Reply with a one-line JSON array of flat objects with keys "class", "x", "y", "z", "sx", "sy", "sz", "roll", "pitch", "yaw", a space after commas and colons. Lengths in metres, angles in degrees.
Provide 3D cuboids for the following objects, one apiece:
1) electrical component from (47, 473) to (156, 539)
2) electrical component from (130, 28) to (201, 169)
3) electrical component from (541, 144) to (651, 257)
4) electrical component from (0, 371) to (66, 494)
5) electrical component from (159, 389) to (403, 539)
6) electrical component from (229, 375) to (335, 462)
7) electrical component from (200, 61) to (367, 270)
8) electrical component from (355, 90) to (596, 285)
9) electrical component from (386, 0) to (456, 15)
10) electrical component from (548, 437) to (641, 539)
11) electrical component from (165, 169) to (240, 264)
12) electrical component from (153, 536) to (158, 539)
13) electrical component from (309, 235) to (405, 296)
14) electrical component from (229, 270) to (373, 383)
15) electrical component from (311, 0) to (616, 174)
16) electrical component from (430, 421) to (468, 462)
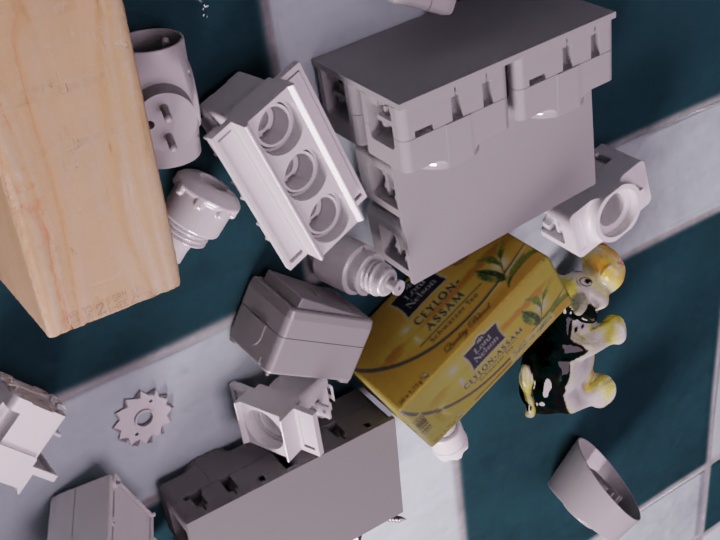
[{"class": "electrical component", "x": -0.188, "y": 0.196, "z": 0.771, "sx": 0.061, "sy": 0.096, "sz": 0.061, "roll": -22, "pitch": 132, "yaw": 9}, {"class": "electrical component", "x": -0.120, "y": -0.098, "z": 0.655, "sx": 0.044, "sy": 0.079, "sz": 0.077, "roll": -12, "pitch": 123, "yaw": -12}, {"class": "electrical component", "x": 0.206, "y": -0.060, "z": 0.940, "sx": 0.089, "sy": 0.056, "sz": 0.050, "roll": -37, "pitch": 131, "yaw": -15}, {"class": "electrical component", "x": -0.233, "y": 0.105, "z": 0.711, "sx": 0.081, "sy": 0.042, "sz": 0.063, "roll": 35, "pitch": 88, "yaw": -44}, {"class": "electrical component", "x": -0.061, "y": 0.183, "z": 0.872, "sx": 0.186, "sy": 0.060, "sz": 0.105, "roll": -23, "pitch": 127, "yaw": -25}, {"class": "electrical component", "x": -0.057, "y": 0.106, "z": 0.827, "sx": 0.064, "sy": 0.081, "sz": 0.042, "roll": -42, "pitch": 137, "yaw": -41}, {"class": "electrical component", "x": -0.054, "y": -0.072, "z": 0.727, "sx": 0.079, "sy": 0.063, "sz": 0.121, "roll": -45, "pitch": 133, "yaw": -18}, {"class": "electrical component", "x": 0.092, "y": -0.084, "z": 0.836, "sx": 0.186, "sy": 0.060, "sz": 0.105, "roll": -28, "pitch": 129, "yaw": -22}, {"class": "electrical component", "x": 0.041, "y": -0.225, "z": 0.716, "sx": 0.061, "sy": 0.062, "sz": 0.096, "roll": 3, "pitch": 113, "yaw": -38}, {"class": "electrical component", "x": 0.244, "y": 0.228, "z": 1.107, "sx": 0.064, "sy": 0.099, "sz": 0.099, "roll": -51, "pitch": 134, "yaw": 6}, {"class": "electrical component", "x": -0.113, "y": -0.033, "z": 0.722, "sx": 0.048, "sy": 0.048, "sz": 0.062, "roll": 19, "pitch": 111, "yaw": -42}, {"class": "electrical component", "x": -0.166, "y": 0.240, "z": 0.799, "sx": 0.077, "sy": 0.079, "sz": 0.043, "roll": -50, "pitch": 121, "yaw": -25}, {"class": "electrical component", "x": 0.000, "y": 0.000, "z": 0.807, "sx": 0.040, "sy": 0.078, "sz": 0.040, "roll": -29, "pitch": 131, "yaw": -40}, {"class": "electrical component", "x": -0.038, "y": 0.042, "z": 0.808, "sx": 0.096, "sy": 0.062, "sz": 0.061, "roll": 10, "pitch": 108, "yaw": -40}, {"class": "electrical component", "x": 0.076, "y": -0.138, "z": 0.762, "sx": 0.186, "sy": 0.105, "sz": 0.060, "roll": -26, "pitch": 128, "yaw": -23}, {"class": "electrical component", "x": 0.075, "y": 0.143, "z": 0.970, "sx": 0.035, "sy": 0.035, "sz": 0.061, "roll": -36, "pitch": 128, "yaw": -16}]
